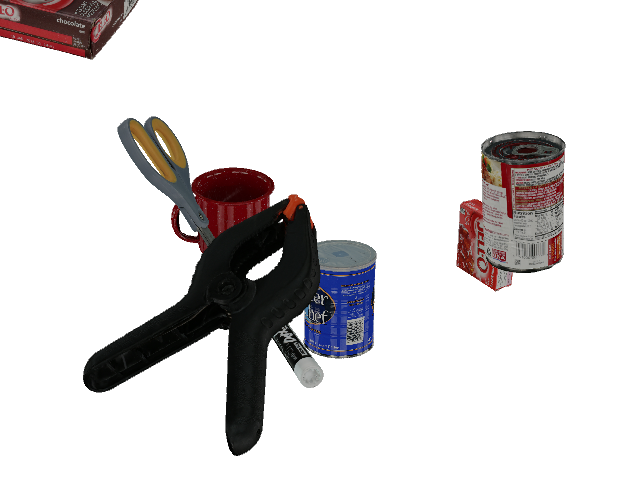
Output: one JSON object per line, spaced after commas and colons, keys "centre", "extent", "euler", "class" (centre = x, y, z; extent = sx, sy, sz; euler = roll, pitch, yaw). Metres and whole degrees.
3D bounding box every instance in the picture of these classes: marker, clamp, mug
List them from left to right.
{"centre": [-0.110, -0.025, 1.207], "extent": [0.117, 0.081, 0.093], "euler": [-7, 30, -15], "class": "mug"}
{"centre": [-0.046, 0.046, 0.629], "extent": [0.120, 0.171, 0.039], "euler": [29, -24, 28], "class": "clamp"}
{"centre": [-0.026, 0.079, 0.843], "extent": [0.020, 0.020, 0.121], "euler": [0, 21, -21], "class": "marker"}

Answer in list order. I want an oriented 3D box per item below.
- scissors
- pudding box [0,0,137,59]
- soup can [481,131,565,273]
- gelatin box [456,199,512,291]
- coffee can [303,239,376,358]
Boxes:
{"centre": [-0.114, -0.034, 0.968], "extent": [0.016, 0.201, 0.096], "euler": [-29, 23, 19], "class": "scissors"}
{"centre": [-0.196, -0.188, 0.818], "extent": [0.090, 0.039, 0.113], "euler": [15, 37, 4], "class": "pudding box"}
{"centre": [0.170, -0.032, 0.892], "extent": [0.068, 0.102, 0.068], "euler": [-5, 25, 2], "class": "soup can"}
{"centre": [0.196, 0.004, 1.268], "extent": [0.030, 0.089, 0.073], "euler": [-17, 32, -29], "class": "gelatin box"}
{"centre": [0.027, 0.082, 1.518], "extent": [0.103, 0.140, 0.103], "euler": [0, 22, 0], "class": "coffee can"}
